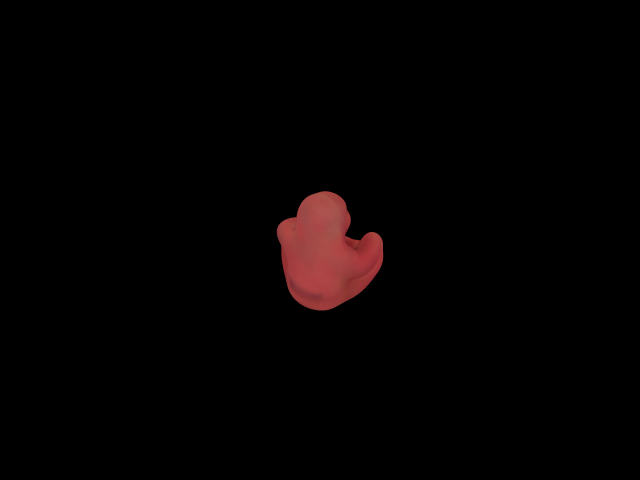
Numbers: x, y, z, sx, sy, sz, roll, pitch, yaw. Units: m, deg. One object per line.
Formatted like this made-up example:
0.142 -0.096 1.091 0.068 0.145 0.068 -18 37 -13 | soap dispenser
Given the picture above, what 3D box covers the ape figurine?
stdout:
0.004 0.001 0.400 0.077 0.092 0.076 28 62 16 | ape figurine
